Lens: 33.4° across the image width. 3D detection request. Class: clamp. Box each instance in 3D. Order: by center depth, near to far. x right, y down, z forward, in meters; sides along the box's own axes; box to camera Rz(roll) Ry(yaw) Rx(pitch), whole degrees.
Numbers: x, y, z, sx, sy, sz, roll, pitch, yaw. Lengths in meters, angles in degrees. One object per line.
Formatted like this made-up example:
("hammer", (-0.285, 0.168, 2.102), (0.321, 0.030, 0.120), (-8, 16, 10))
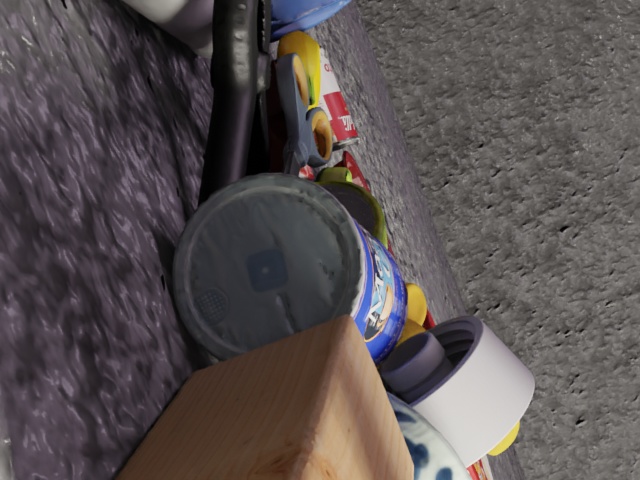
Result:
("clamp", (-0.050, -0.104, 0.695), (0.164, 0.036, 0.210), (-43, 136, -84))

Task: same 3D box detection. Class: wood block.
("wood block", (-0.019, 0.109, 0.431), (0.206, 0.091, 0.090), (-61, 130, -78))

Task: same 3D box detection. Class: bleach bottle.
("bleach bottle", (-0.095, -0.187, 0.725), (0.250, 0.068, 0.102), (19, 54, -80))

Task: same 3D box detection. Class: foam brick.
("foam brick", (-0.045, -0.091, 0.824), (0.078, 0.053, 0.051), (-101, 166, -50))

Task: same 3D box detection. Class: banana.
("banana", (-0.019, -0.144, 0.935), (0.198, 0.037, 0.069), (-64, 157, -88))

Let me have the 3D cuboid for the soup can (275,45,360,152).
("soup can", (-0.010, -0.135, 1.070), (0.068, 0.068, 0.102), (-22, 90, -80))

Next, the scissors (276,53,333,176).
("scissors", (-0.021, -0.079, 0.740), (0.201, 0.016, 0.096), (-50, 123, -73))

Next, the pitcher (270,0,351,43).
("pitcher", (-0.070, -0.290, 0.922), (0.243, 0.145, 0.149), (64, -12, -7))

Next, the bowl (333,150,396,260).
("bowl", (0.030, -0.003, 1.046), (0.162, 0.055, 0.162), (-21, 90, -80))

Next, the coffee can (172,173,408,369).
("coffee can", (-0.011, 0.028, 0.607), (0.140, 0.103, 0.103), (37, 34, -72))

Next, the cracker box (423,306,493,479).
("cracker box", (0.120, 0.199, 1.076), (0.214, 0.072, 0.164), (-101, 167, -50))

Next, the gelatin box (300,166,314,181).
("gelatin box", (-0.038, -0.094, 0.937), (0.073, 0.030, 0.089), (20, 50, -78))
